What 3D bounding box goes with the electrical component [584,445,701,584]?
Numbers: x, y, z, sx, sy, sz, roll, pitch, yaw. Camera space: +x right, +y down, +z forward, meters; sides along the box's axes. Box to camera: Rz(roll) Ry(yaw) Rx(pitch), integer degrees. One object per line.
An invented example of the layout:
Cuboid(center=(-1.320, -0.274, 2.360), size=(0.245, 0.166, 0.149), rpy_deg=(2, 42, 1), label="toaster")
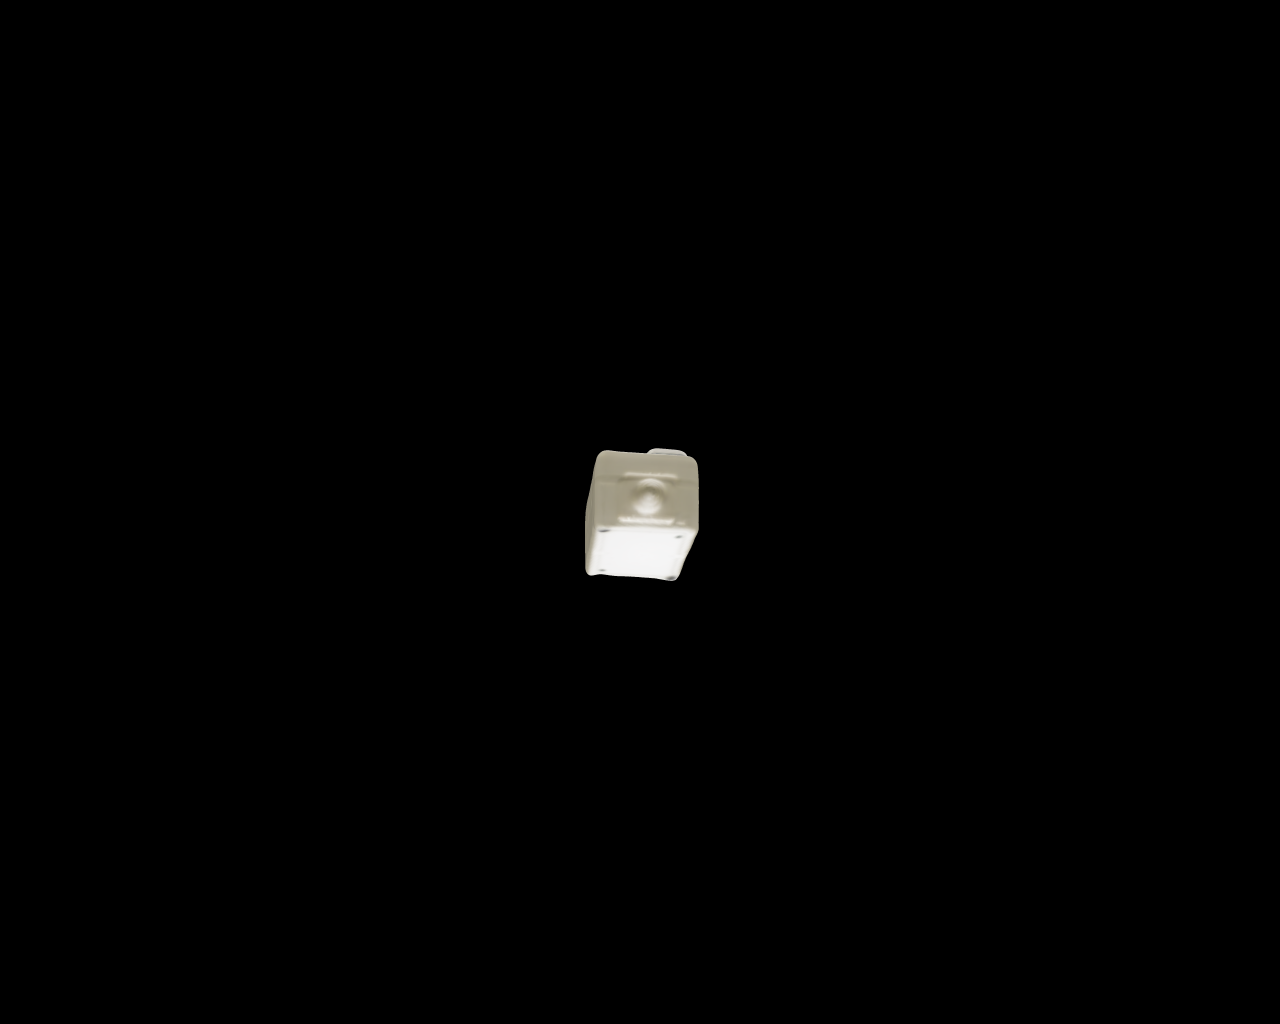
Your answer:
Cuboid(center=(0.001, -0.003, 0.650), size=(0.062, 0.061, 0.096), rpy_deg=(3, -26, -7), label="electrical component")
